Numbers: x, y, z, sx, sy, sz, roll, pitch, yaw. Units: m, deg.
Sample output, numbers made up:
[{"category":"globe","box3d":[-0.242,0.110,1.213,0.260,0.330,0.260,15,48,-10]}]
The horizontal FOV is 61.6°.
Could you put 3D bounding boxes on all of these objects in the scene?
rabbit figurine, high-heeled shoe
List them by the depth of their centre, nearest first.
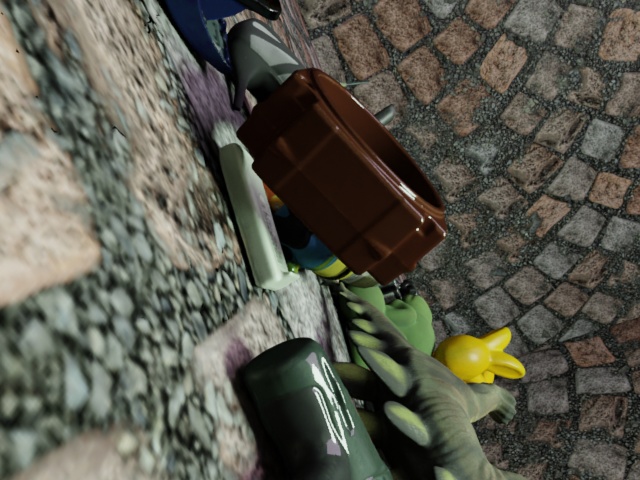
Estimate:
[{"category":"high-heeled shoe","box3d":[-0.010,-0.176,0.677,0.248,0.086,0.145,23,57,-24]},{"category":"rabbit figurine","box3d":[0.081,0.128,0.801,0.170,0.121,0.159,46,25,-19]},{"category":"rabbit figurine","box3d":[0.232,0.200,0.844,0.173,0.162,0.122,58,19,-56]}]

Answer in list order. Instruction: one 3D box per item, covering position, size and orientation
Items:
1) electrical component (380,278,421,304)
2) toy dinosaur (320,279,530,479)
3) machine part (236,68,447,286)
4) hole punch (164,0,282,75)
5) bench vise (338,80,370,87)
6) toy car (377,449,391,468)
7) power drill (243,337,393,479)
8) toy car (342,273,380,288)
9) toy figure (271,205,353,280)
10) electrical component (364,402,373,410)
[{"category":"electrical component","box3d":[0.122,0.125,0.918,0.058,0.115,0.134,-92,161,-67]},{"category":"toy dinosaur","box3d":[0.105,0.174,0.548,0.198,0.105,0.472,25,16,-26]},{"category":"machine part","box3d":[0.030,-0.070,0.523,0.201,0.087,0.201,46,21,-7]},{"category":"hole punch","box3d":[-0.113,-0.244,0.536,0.115,0.092,0.142,23,42,-34]},{"category":"bench vise","box3d":[0.046,-0.217,1.131,0.240,0.129,0.224,85,-13,-50]},{"category":"toy car","box3d":[0.089,0.282,0.594,0.201,0.056,0.073,58,15,-50]},{"category":"power drill","box3d":[0.014,0.185,0.326,0.207,0.086,0.232,-44,112,-75]},{"category":"toy car","box3d":[0.062,0.013,0.732,0.161,0.109,0.103,9,65,-38]},{"category":"toy figure","box3d":[-0.004,0.001,0.591,0.180,0.082,0.089,32,35,-76]},{"category":"electrical component","box3d":[0.075,0.223,0.739,0.063,0.021,0.093,-97,164,-51]}]
